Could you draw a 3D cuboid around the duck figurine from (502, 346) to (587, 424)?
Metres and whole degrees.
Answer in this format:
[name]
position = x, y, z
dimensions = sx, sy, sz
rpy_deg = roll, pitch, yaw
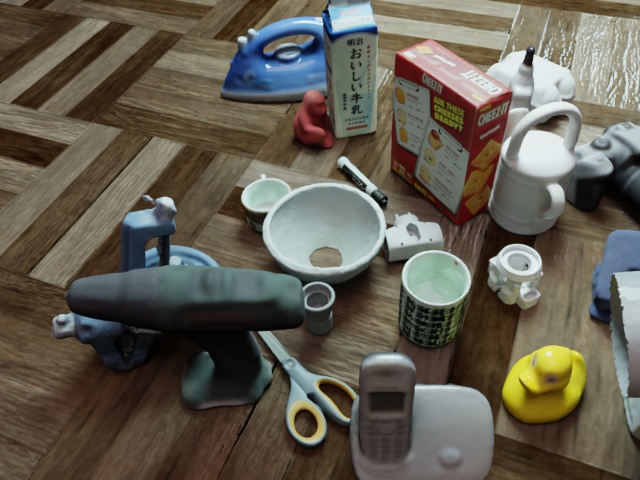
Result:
[duck figurine]
position = 0.256, 0.149, 0.637
dimensions = 0.105, 0.086, 0.077
rpy_deg = -26, 52, -18

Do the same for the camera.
[camera]
position = 0.447, -0.096, 0.831
dimensions = 0.143, 0.101, 0.136
rpy_deg = -20, 50, -13

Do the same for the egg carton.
[egg carton]
position = 0.370, -0.273, 1.013
dimensions = 0.107, 0.069, 0.150
rpy_deg = -36, 56, -25

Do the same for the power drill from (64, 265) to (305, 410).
[power drill]
position = -0.127, 0.103, 0.621
dimensions = 0.229, 0.209, 0.075
rpy_deg = -7, 48, -2

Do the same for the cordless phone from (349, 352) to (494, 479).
[cordless phone]
position = 0.101, 0.171, 0.561
dimensions = 0.147, 0.185, 0.094
rpy_deg = -4, 48, 1

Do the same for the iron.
[iron]
position = -0.066, -0.343, 1.054
dimensions = 0.258, 0.141, 0.118
rpy_deg = -11, 49, -6

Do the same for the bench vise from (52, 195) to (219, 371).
[bench vise]
position = -0.203, 0.058, 0.657
dimensions = 0.208, 0.220, 0.121
rpy_deg = -36, 55, -25

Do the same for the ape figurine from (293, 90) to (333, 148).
[ape figurine]
position = -0.009, -0.209, 0.966
dimensions = 0.076, 0.092, 0.078
rpy_deg = 19, 52, 19

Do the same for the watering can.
[watering can]
position = 0.294, -0.112, 0.792
dimensions = 0.101, 0.194, 0.172
rpy_deg = -25, 52, -17

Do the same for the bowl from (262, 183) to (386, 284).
[bowl]
position = 0.007, 0.003, 0.789
dimensions = 0.167, 0.075, 0.167
rpy_deg = -2, 49, 2

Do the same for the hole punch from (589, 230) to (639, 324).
[hole punch]
position = 0.400, 0.053, 0.709
dimensions = 0.108, 0.091, 0.101
rpy_deg = 15, 51, 16

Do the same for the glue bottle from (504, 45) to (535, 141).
[glue bottle]
position = 0.315, -0.226, 0.905
dimensions = 0.037, 0.173, 0.078
rpy_deg = 4, 49, 8

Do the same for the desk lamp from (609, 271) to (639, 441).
[desk lamp]
position = 0.372, 0.124, 0.566
dimensions = 0.203, 0.214, 0.118
rpy_deg = 6, 49, 9
